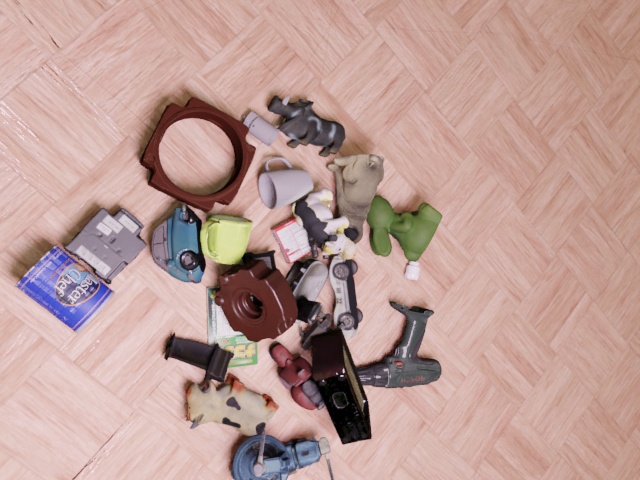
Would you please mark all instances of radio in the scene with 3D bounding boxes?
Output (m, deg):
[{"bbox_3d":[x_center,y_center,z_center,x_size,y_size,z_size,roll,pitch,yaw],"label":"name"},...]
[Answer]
[{"bbox_3d":[0.049,0.323,1.169,0.073,0.131,0.229,-17,115,8],"label":"radio"}]

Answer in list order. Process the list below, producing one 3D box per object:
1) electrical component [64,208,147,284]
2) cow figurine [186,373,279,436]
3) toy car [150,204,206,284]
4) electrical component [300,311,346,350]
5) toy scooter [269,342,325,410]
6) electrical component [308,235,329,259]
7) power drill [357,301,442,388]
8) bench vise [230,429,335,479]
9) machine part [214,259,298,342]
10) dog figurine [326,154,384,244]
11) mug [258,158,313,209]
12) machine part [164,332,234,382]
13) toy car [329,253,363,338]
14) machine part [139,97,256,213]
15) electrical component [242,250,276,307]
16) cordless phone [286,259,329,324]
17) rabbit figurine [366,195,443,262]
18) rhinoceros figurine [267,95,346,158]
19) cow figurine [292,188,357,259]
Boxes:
[{"bbox_3d":[-0.412,0.004,1.055,0.114,0.058,0.134,46,68,-18],"label":"electrical component"},{"bbox_3d":[-0.198,0.355,1.138,0.195,0.085,0.127,35,76,-22],"label":"cow figurine"},{"bbox_3d":[-0.290,0.012,1.087,0.103,0.109,0.161,-7,85,-4],"label":"toy car"},{"bbox_3d":[0.000,0.207,1.209,0.078,0.045,0.102,27,112,-18],"label":"electrical component"},{"bbox_3d":[-0.038,0.307,1.170,0.075,0.135,0.183,-39,105,-18],"label":"toy scooter"},{"bbox_3d":[-0.002,-0.004,1.214,0.063,0.021,0.094,11,69,-48],"label":"electrical component"},{"bbox_3d":[0.190,0.254,1.289,0.232,0.086,0.207,10,83,-16],"label":"power drill"},{"bbox_3d":[-0.085,0.459,1.109,0.224,0.240,0.129,-4,70,2],"label":"bench vise"},{"bbox_3d":[-0.132,0.127,1.099,0.056,0.179,0.179,-38,107,-53],"label":"machine part"},{"bbox_3d":[0.087,-0.085,1.199,0.121,0.172,0.190,-1,84,-11],"label":"dog figurine"},{"bbox_3d":[-0.075,-0.128,1.185,0.107,0.081,0.109,-14,79,-32],"label":"mug"},{"bbox_3d":[-0.254,0.243,1.115,0.139,0.039,0.084,22,51,-5],"label":"machine part"},{"bbox_3d":[0.058,0.125,1.237,0.056,0.073,0.201,-5,93,23],"label":"toy car"},{"bbox_3d":[-0.249,-0.173,1.107,0.201,0.087,0.201,27,83,-20],"label":"machine part"},{"bbox_3d":[-0.129,0.084,1.166,0.075,0.048,0.119,-2,79,-25],"label":"electrical component"},{"bbox_3d":[-0.020,0.111,1.148,0.088,0.184,0.146,34,79,-14],"label":"cordless phone"},{"bbox_3d":[0.177,-0.032,1.280,0.170,0.121,0.159,28,87,-1],"label":"rabbit figurine"},{"bbox_3d":[-0.028,-0.257,1.199,0.190,0.073,0.112,21,85,-21],"label":"rhinoceros figurine"},{"bbox_3d":[0.009,-0.025,1.158,0.098,0.068,0.167,-19,66,-21],"label":"cow figurine"}]
